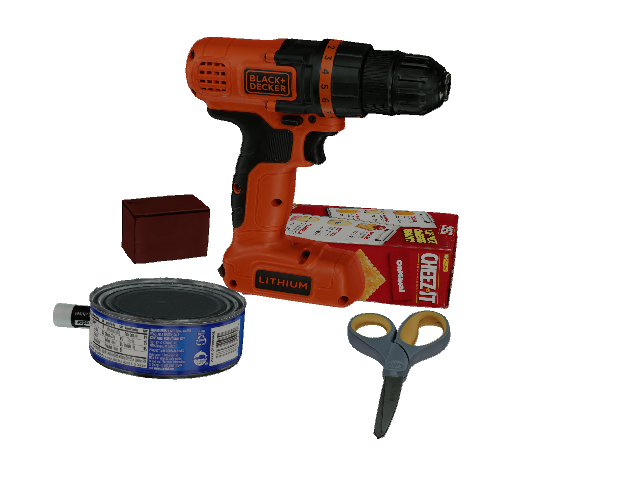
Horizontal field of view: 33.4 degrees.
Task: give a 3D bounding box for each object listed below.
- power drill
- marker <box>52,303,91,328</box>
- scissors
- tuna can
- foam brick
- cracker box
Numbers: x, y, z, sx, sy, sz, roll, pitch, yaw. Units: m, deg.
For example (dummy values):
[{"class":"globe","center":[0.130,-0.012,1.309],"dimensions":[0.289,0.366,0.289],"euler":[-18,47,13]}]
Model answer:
[{"class":"power drill","center":[-0.003,-0.049,0.753],"dimensions":[0.185,0.188,0.057],"euler":[8,22,17]},{"class":"marker","center":[-0.149,0.062,0.834],"dimensions":[0.121,0.020,0.020],"euler":[4,1,11]},{"class":"scissors","center":[0.044,0.099,0.857],"dimensions":[0.096,0.016,0.201],"euler":[8,23,24]},{"class":"tuna can","center":[-0.085,0.047,0.590],"dimensions":[0.086,0.034,0.086],"euler":[4,12,-1]},{"class":"foam brick","center":[-0.156,-0.013,1.069],"dimensions":[0.078,0.051,0.053],"euler":[-6,22,-23]},{"class":"cracker box","center":[0.036,0.014,1.143],"dimensions":[0.214,0.072,0.164],"euler":[4,15,9]}]
